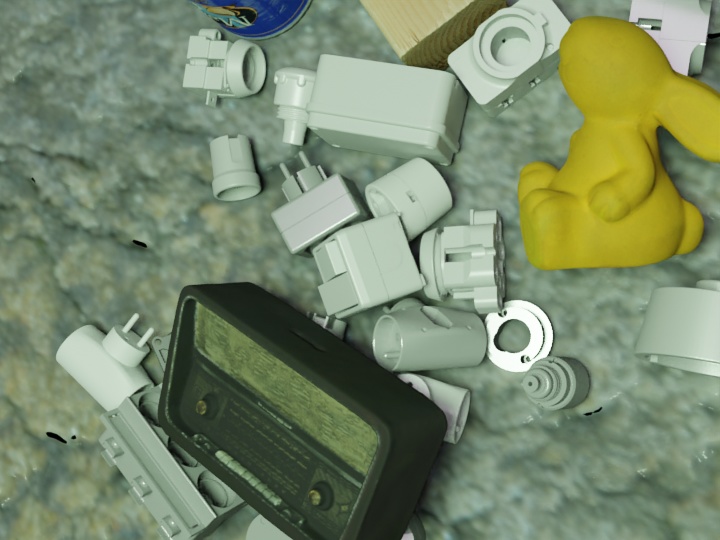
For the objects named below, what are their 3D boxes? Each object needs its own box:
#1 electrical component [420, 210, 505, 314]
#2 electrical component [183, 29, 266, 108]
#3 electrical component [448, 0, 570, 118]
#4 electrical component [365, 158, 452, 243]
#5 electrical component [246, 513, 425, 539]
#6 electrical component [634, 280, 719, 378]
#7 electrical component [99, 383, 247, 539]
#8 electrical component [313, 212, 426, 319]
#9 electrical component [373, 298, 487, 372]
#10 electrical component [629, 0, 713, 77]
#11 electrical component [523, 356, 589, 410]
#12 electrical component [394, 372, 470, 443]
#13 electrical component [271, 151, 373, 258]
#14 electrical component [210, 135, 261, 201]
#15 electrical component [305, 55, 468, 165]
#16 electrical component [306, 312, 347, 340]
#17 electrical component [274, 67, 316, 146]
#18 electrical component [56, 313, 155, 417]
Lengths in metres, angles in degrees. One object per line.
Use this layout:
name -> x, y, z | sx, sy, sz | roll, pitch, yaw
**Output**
electrical component -> 0.080, -0.005, 0.832 | 0.057, 0.058, 0.078 | -4, 72, 17
electrical component -> -0.114, -0.171, 0.910 | 0.055, 0.048, 0.066 | 7, 88, 24
electrical component -> 0.120, -0.168, 0.835 | 0.089, 0.056, 0.050 | -37, 77, 11
electrical component -> 0.039, -0.055, 0.845 | 0.047, 0.055, 0.055 | -35, 76, -16
electrical component -> -0.024, 0.213, 0.838 | 0.138, 0.074, 0.052 | -3, 85, 16
electrical component -> 0.252, 0.040, 0.756 | 0.108, 0.108, 0.060 | 10, 83, 17
electrical component -> -0.156, 0.163, 0.885 | 0.121, 0.079, 0.063 | 50, 122, 14
electrical component -> 0.000, 0.000, 0.837 | 0.061, 0.096, 0.061 | -19, 87, -17
electrical component -> 0.045, 0.047, 0.836 | 0.079, 0.077, 0.043 | 44, 128, 52
electrical component -> 0.231, -0.176, 0.805 | 0.056, 0.050, 0.089 | 9, 89, 17
electrical component -> 0.142, 0.084, 0.801 | 0.040, 0.078, 0.040 | -3, 84, 31
electrical component -> 0.039, 0.101, 0.825 | 0.077, 0.079, 0.043 | 13, 80, 17
electrical component -> -0.039, -0.060, 0.877 | 0.066, 0.047, 0.076 | -30, 79, 11
electrical component -> -0.106, -0.086, 0.904 | 0.040, 0.040, 0.046 | -14, 76, 15
electrical component -> 0.022, -0.125, 0.849 | 0.113, 0.078, 0.057 | 12, 86, 17
electrical component -> -0.033, 0.061, 0.871 | 0.040, 0.040, 0.046 | 15, 84, 17
electrical component -> -0.050, -0.134, 0.889 | 0.048, 0.048, 0.062 | 12, 96, 17
electrical component -> -0.206, 0.074, 0.918 | 0.077, 0.044, 0.079 | 41, 97, 15
